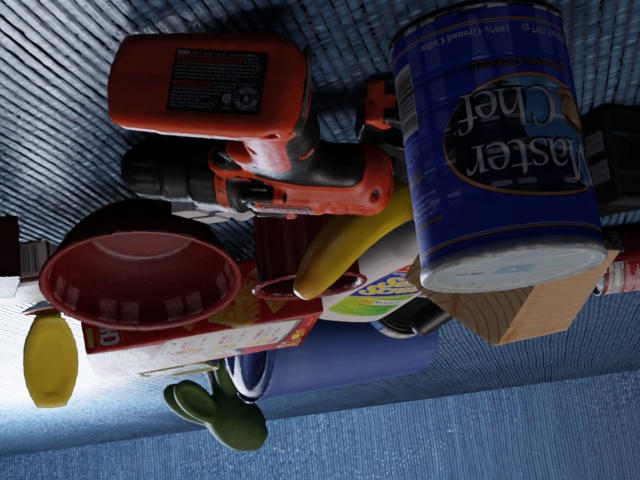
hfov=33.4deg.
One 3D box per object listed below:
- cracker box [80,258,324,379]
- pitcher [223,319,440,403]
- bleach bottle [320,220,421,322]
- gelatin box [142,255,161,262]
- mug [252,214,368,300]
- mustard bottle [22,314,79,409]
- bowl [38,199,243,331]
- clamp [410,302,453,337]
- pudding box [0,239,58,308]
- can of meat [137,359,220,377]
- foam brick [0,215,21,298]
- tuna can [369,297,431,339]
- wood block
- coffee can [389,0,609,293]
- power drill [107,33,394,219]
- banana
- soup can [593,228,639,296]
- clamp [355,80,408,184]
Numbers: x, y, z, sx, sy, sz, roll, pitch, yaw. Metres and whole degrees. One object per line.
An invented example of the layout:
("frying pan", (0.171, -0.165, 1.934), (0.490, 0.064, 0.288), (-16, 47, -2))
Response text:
("cracker box", (-0.115, 0.072, 1.018), (0.213, 0.072, 0.164), (-9, 166, -10))
("pitcher", (0.018, 0.103, 1.232), (0.242, 0.145, 0.149), (-3, 178, -31))
("bleach bottle", (0.076, 0.014, 1.009), (0.102, 0.068, 0.251), (7, 158, -23))
("gelatin box", (-0.174, 0.017, 0.963), (0.089, 0.030, 0.073), (-10, 167, 9))
("mug", (-0.006, 0.001, 0.873), (0.093, 0.081, 0.117), (-15, 163, 31))
("mustard bottle", (-0.305, 0.131, 1.199), (0.058, 0.096, 0.192), (-2, 180, -16))
("bowl", (-0.144, 0.014, 0.864), (0.162, 0.055, 0.162), (-4, 148, -3))
("clamp", (0.181, 0.030, 1.058), (0.164, 0.036, 0.210), (-18, 155, -19))
("pudding box", (-0.278, 0.033, 0.964), (0.113, 0.039, 0.090), (-7, 167, 10))
("can of meat", (-0.164, 0.110, 1.220), (0.102, 0.084, 0.057), (-12, 163, 28))
("foam brick", (-0.273, 0.015, 0.866), (0.053, 0.051, 0.078), (-2, 165, -19))
("tuna can", (0.089, 0.063, 1.158), (0.086, 0.086, 0.034), (-3, 167, -13))
("wood block", (0.162, 0.019, 0.868), (0.091, 0.090, 0.205), (-59, 156, 14))
("coffee can", (0.098, -0.049, 0.603), (0.103, 0.140, 0.103), (-6, 166, -2))
("power drill", (-0.057, -0.061, 0.636), (0.184, 0.057, 0.187), (2, 167, 13))
("banana", (0.056, -0.014, 0.824), (0.197, 0.069, 0.037), (-20, -168, -35))
("soup can", (0.343, 0.021, 1.147), (0.102, 0.068, 0.068), (-7, 166, -2))
("clamp", (0.085, -0.070, 0.719), (0.120, 0.039, 0.171), (-8, 169, 21))
